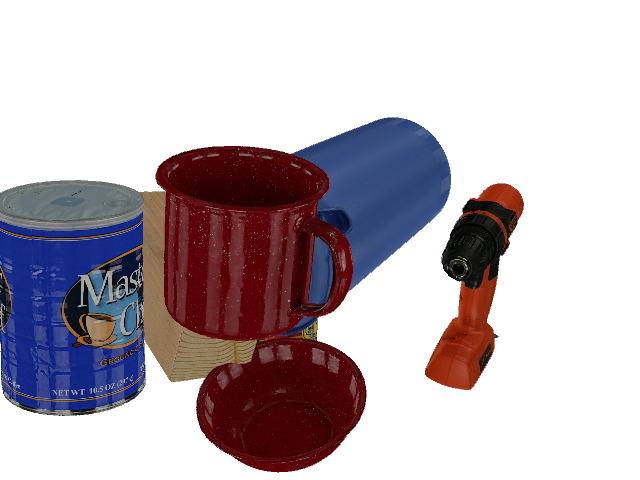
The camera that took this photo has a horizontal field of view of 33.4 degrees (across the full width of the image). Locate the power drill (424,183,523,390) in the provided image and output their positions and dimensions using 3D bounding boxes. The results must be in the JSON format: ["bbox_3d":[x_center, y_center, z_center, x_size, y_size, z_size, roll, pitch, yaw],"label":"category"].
[{"bbox_3d":[0.151,0.052,1.063,0.057,0.188,0.184,18,28,18],"label":"power drill"}]

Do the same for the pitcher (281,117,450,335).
[{"bbox_3d":[0.005,-0.023,0.925,0.149,0.145,0.242,26,33,24],"label":"pitcher"}]

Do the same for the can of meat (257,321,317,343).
[{"bbox_3d":[-0.050,0.093,1.291,0.101,0.084,0.058,-10,19,-36],"label":"can of meat"}]

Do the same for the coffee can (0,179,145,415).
[{"bbox_3d":[-0.175,0.038,0.753,0.103,0.140,0.103,2,18,-1],"label":"coffee can"}]

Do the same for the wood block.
[{"bbox_3d":[-0.147,0.040,1.090,0.090,0.091,0.206,-3,34,-34],"label":"wood block"}]

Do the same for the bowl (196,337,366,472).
[{"bbox_3d":[-0.034,0.166,1.015,0.162,0.055,0.162,-5,37,3],"label":"bowl"}]

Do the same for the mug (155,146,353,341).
[{"bbox_3d":[-0.034,0.005,0.580,0.117,0.081,0.093,18,27,26],"label":"mug"}]
